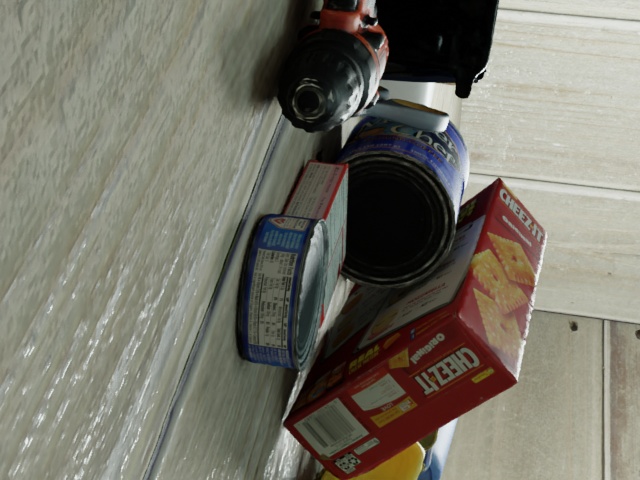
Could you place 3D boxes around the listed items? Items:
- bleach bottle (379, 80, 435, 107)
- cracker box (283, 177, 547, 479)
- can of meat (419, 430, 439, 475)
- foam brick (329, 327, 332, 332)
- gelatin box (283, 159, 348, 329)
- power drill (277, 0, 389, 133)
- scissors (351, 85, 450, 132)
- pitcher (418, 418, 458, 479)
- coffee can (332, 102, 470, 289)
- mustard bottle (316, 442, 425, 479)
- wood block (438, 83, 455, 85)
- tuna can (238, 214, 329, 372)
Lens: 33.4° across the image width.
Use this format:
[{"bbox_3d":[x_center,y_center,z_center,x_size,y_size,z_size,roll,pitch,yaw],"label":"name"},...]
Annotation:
[{"bbox_3d":[0.077,-0.133,0.995,0.251,0.068,0.102,87,14,-59],"label":"bleach bottle"},{"bbox_3d":[0.079,0.063,0.795,0.164,0.072,0.213,-37,-169,30],"label":"cracker box"},{"bbox_3d":[0.063,0.187,1.036,0.084,0.102,0.057,86,14,-59],"label":"can of meat"},{"bbox_3d":[0.029,0.124,0.917,0.051,0.053,0.078,-72,166,-52],"label":"foam brick"},{"bbox_3d":[-0.004,0.001,0.682,0.089,0.030,0.073,-69,163,-54],"label":"gelatin box"},{"bbox_3d":[0.014,-0.160,0.588,0.184,0.057,0.188,-69,166,-70],"label":"power drill"},{"bbox_3d":[0.039,-0.085,0.710,0.201,0.096,0.016,-62,169,-75],"label":"scissors"},{"bbox_3d":[0.099,0.158,1.204,0.145,0.149,0.242,-55,-171,42],"label":"pitcher"},{"bbox_3d":[0.056,-0.037,0.795,0.140,0.103,0.103,-61,156,-66],"label":"coffee can"},{"bbox_3d":[0.029,0.203,0.880,0.096,0.058,0.192,-44,172,-14],"label":"mustard bottle"},{"bbox_3d":[0.123,-0.271,1.081,0.090,0.090,0.206,-68,163,-55],"label":"wood block"},{"bbox_3d":[-0.019,0.029,0.595,0.086,0.034,0.086,8,90,-81],"label":"tuna can"}]
